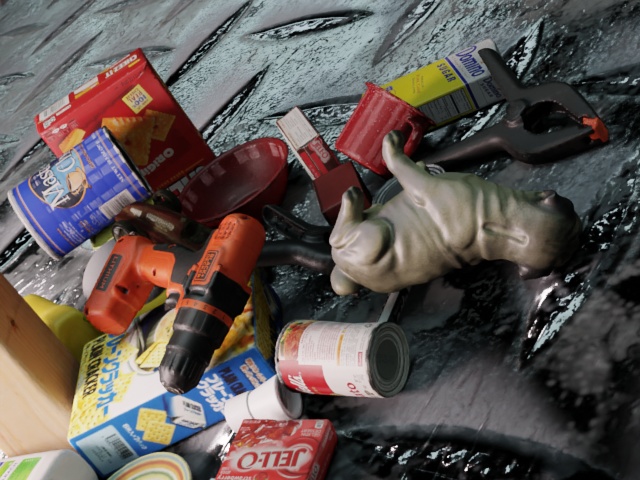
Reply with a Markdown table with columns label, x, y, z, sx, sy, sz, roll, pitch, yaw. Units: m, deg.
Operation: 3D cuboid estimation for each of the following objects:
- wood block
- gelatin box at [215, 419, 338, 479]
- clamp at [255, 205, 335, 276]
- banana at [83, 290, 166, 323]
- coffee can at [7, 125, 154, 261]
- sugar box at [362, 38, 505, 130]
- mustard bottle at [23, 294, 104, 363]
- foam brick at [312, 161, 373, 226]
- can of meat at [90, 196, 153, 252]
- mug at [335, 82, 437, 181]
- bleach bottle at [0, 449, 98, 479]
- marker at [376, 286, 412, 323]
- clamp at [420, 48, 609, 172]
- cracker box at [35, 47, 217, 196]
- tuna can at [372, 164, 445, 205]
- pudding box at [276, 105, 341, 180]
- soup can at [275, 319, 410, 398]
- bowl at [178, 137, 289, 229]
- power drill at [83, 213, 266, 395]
| label | x | y | z | sx | sy | sz | roll | pitch | yaw |
| --- | --- | --- | --- | --- | --- | --- | --- | --- | --- |
| wood block | -0.318 | 0.135 | 1.097 | 0.090 | 0.206 | 0.091 | -26 | 30 | 13 |
| gelatin box | -0.036 | 0.188 | 0.908 | 0.089 | 0.030 | 0.073 | -4 | 39 | 27 |
| clamp | -0.007 | 0.001 | 1.109 | 0.171 | 0.039 | 0.120 | 8 | 35 | 10 |
| banana | -0.172 | 0.059 | 1.208 | 0.197 | 0.069 | 0.037 | -39 | 11 | -38 |
| coffee can | -0.286 | -0.056 | 1.281 | 0.140 | 0.102 | 0.103 | -35 | 29 | -2 |
| sugar box | 0.136 | -0.174 | 1.273 | 0.176 | 0.048 | 0.093 | -25 | 30 | 18 |
| mustard bottle | -0.314 | 0.110 | 1.241 | 0.058 | 0.096 | 0.192 | -40 | 29 | -27 |
| foam brick | 0.030 | -0.041 | 1.173 | 0.051 | 0.053 | 0.078 | -29 | 31 | 8 |
| can of meat | -0.219 | 0.007 | 1.315 | 0.102 | 0.084 | 0.057 | -35 | 30 | -2 |
| mug | 0.074 | -0.114 | 1.178 | 0.081 | 0.093 | 0.117 | -58 | 32 | 3 |
| bleach bottle | -0.338 | 0.269 | 1.067 | 0.251 | 0.068 | 0.102 | -14 | 34 | 35 |
| marker | 0.070 | 0.062 | 1.015 | 0.020 | 0.020 | 0.121 | -9 | 37 | 36 |
| clamp | 0.204 | -0.118 | 1.121 | 0.210 | 0.036 | 0.164 | 26 | 82 | 49 |
| cracker box | -0.236 | -0.112 | 1.375 | 0.164 | 0.213 | 0.072 | -33 | 31 | 1 |
| tuna can | 0.100 | -0.040 | 1.122 | 0.086 | 0.033 | 0.086 | -25 | 30 | 15 |
| pudding box | -0.005 | -0.100 | 1.256 | 0.039 | 0.090 | 0.113 | -35 | 29 | 0 |
| soup can | 0.020 | 0.104 | 0.947 | 0.102 | 0.068 | 0.068 | -3 | 41 | 37 |
| bowl | -0.097 | -0.056 | 1.316 | 0.162 | 0.055 | 0.162 | -25 | 31 | 15 |
| power drill | -0.149 | 0.060 | 1.042 | 0.188 | 0.057 | 0.184 | 1 | 57 | 43 |
